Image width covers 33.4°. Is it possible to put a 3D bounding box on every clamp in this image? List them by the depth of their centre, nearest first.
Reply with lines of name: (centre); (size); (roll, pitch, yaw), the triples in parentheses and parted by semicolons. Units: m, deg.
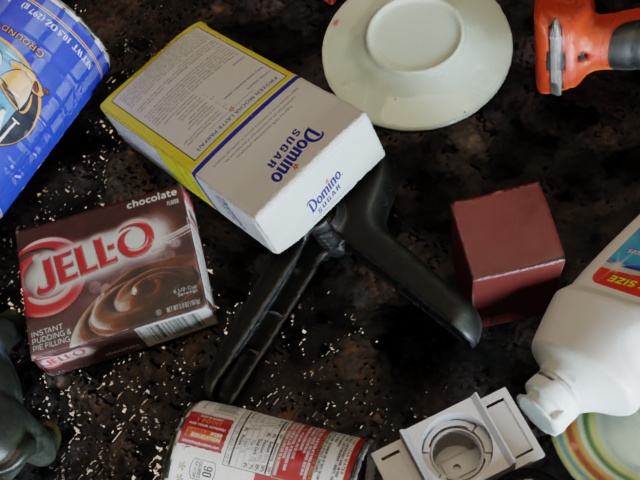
clamp: (-0.004, 0.001, 0.645); (0.165, 0.036, 0.210); (-21, 52, 12)

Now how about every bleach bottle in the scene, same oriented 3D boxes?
bleach bottle: (0.212, 0.020, 0.585); (0.250, 0.068, 0.103); (-39, 46, -15)

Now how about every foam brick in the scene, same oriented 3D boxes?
foam brick: (0.106, 0.010, 0.612); (0.053, 0.078, 0.051); (-13, 64, 1)

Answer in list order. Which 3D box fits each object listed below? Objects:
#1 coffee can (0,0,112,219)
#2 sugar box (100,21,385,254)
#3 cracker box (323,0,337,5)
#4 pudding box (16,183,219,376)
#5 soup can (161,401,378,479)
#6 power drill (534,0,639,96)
coffee can: (-0.217, -0.087, 0.691); (0.103, 0.103, 0.140); (24, 69, 18)
sugar box: (-0.052, -0.069, 0.666); (0.093, 0.048, 0.176); (-44, 51, -11)
cracker box: (-0.017, -0.292, 0.784); (0.214, 0.072, 0.164); (39, 76, 22)
pudding box: (-0.126, 0.024, 0.659); (0.113, 0.039, 0.090); (-16, 62, 0)
soup can: (-0.026, 0.130, 0.576); (0.102, 0.068, 0.068); (11, 66, 14)
power drill: (0.229, -0.145, 0.663); (0.188, 0.057, 0.184); (-1, 33, 16)
